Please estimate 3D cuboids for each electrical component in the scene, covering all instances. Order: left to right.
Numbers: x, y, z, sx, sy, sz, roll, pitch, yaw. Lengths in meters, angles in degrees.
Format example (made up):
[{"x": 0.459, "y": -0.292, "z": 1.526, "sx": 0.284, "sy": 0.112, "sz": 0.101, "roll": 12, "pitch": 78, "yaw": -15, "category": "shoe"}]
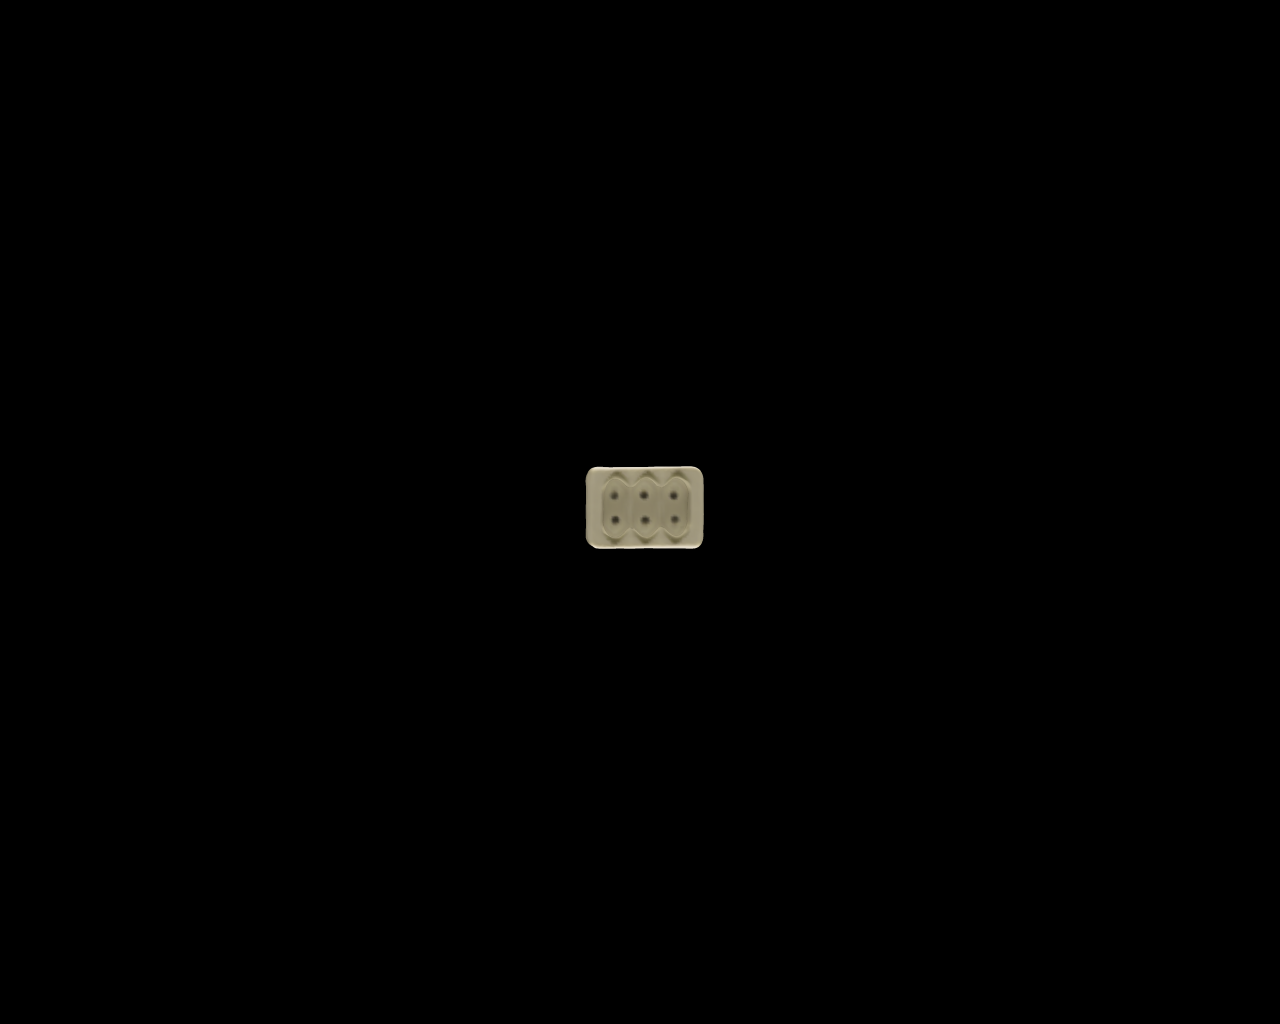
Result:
[{"x": 0.001, "y": -0.003, "z": 0.650, "sx": 0.066, "sy": 0.047, "sz": 0.076, "roll": 0, "pitch": 0, "yaw": -4, "category": "electrical component"}]
